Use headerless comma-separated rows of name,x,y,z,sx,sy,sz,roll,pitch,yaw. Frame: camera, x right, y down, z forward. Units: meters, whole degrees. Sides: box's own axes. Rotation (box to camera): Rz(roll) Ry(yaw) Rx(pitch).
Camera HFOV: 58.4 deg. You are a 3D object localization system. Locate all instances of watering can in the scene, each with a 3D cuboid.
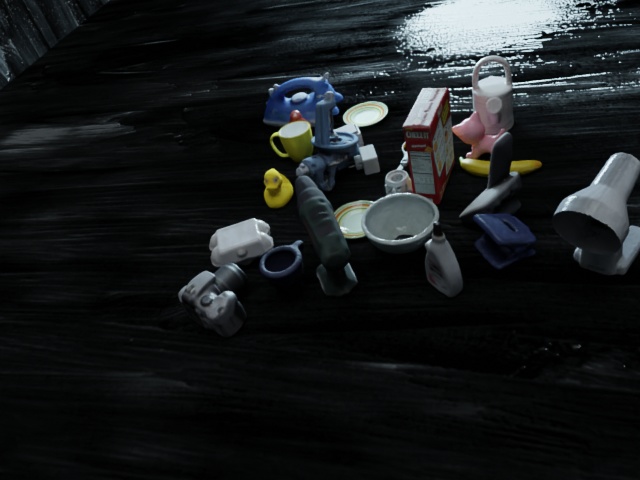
watering can,0.437,-0.367,1.442,0.101,0.194,0.172,-18,41,0

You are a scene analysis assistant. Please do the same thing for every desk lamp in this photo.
desk lamp,0.513,-0.037,1.033,0.117,0.214,0.203,24,55,38

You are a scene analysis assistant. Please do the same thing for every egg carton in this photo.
egg carton,-0.183,0.012,1.331,0.150,0.069,0.107,-19,41,-1

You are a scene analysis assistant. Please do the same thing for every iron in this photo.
iron,-0.069,-0.424,1.722,0.257,0.142,0.118,-3,43,16

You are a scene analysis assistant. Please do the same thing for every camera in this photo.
camera,-0.211,0.111,1.207,0.142,0.101,0.137,21,54,36

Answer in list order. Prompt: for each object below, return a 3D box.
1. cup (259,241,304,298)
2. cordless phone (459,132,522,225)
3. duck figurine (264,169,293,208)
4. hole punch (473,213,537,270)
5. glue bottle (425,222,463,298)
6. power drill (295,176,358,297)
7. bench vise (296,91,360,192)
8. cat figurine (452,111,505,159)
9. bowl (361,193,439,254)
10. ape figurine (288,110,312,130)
cup,-0.065,0.065,1.212,0.091,0.095,0.118,17,51,33
cordless phone,0.358,-0.125,1.206,0.093,0.185,0.148,25,56,38
duck figurine,-0.114,-0.144,1.469,0.077,0.086,0.104,-5,42,14
hole punch,0.369,-0.013,1.150,0.101,0.091,0.108,-24,41,-7
glue bottle,0.229,0.030,1.088,0.037,0.173,0.077,-35,44,-20
power drill,0.011,0.004,1.166,0.075,0.209,0.229,-21,41,-4
bench vise,0.020,-0.242,1.428,0.121,0.220,0.207,6,46,25
cat figurine,0.390,-0.253,1.389,0.127,0.118,0.067,14,50,32
bowl,0.176,-0.023,1.242,0.167,0.075,0.167,-10,41,9
ape figurine,-0.065,-0.331,1.655,0.077,0.092,0.076,-10,41,9
